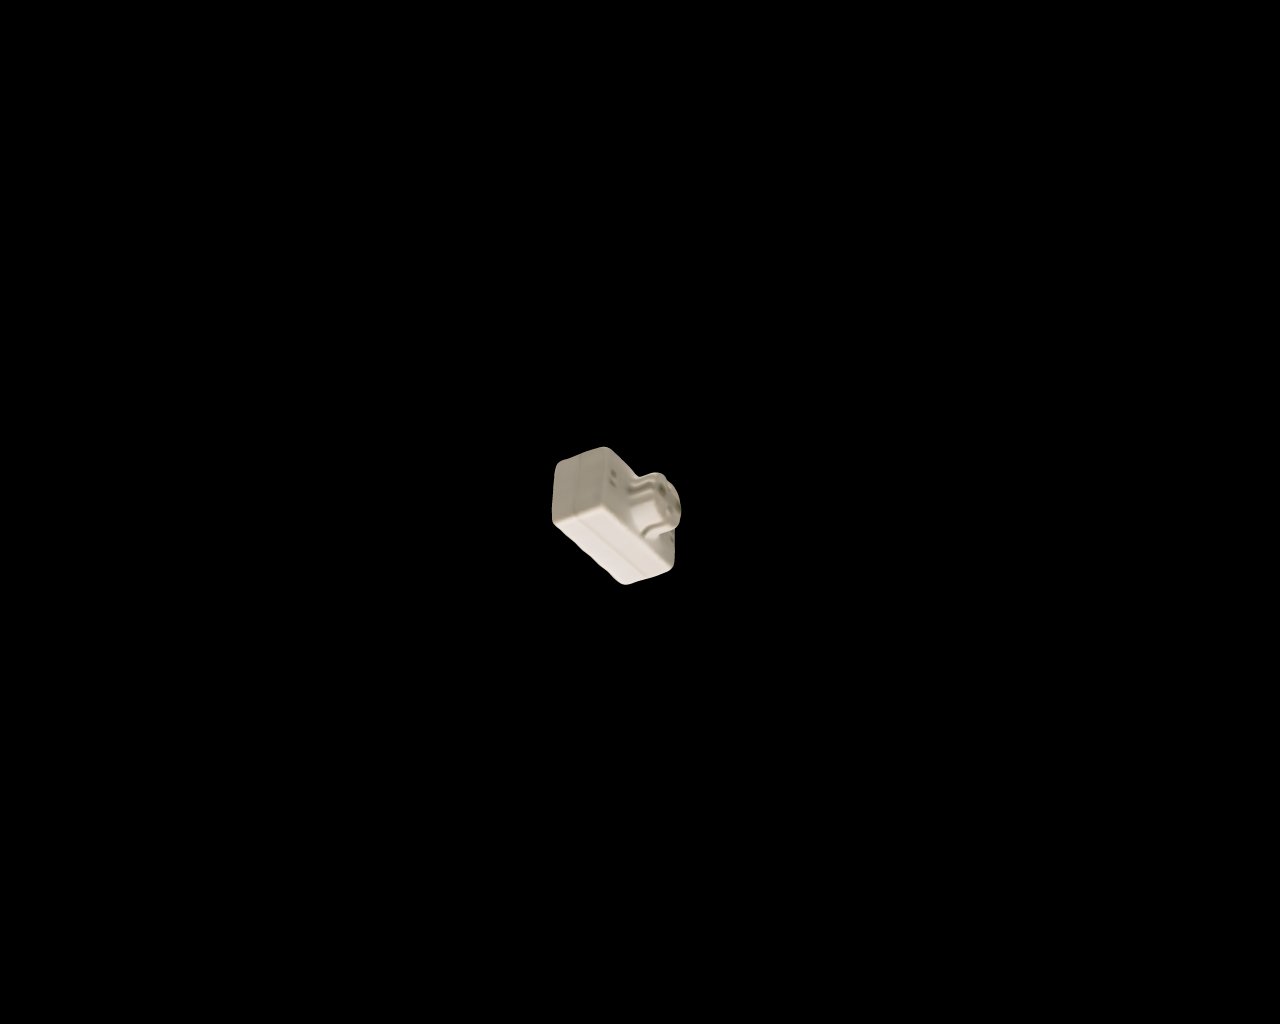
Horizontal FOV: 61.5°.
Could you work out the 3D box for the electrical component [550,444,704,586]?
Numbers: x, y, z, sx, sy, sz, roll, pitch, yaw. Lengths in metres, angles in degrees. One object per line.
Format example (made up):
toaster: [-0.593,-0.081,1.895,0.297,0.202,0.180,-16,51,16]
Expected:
electrical component: [0.001,-0.003,0.650,0.075,0.047,0.083,-20,-40,25]
